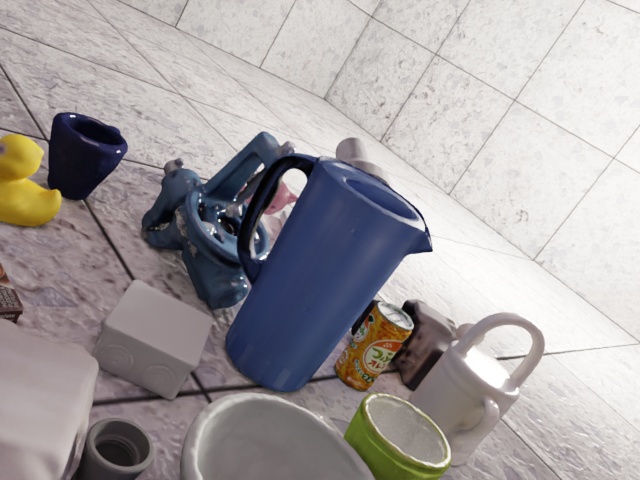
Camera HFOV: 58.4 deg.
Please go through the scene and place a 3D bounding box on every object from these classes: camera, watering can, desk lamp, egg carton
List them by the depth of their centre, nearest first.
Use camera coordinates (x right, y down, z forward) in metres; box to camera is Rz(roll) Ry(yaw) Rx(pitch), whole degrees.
[{"bbox_3d":[-0.205,0.115,0.366,0.107,0.069,0.150,26,19,-20],"label":"egg carton"},{"bbox_3d":[0.187,0.163,0.694,0.101,0.194,0.172,23,20,-28],"label":"watering can"},{"bbox_3d":[0.122,0.127,0.828,0.137,0.100,0.143,30,18,-8],"label":"camera"},{"bbox_3d":[0.027,-0.066,0.991,0.118,0.213,0.203,25,19,-23],"label":"desk lamp"}]

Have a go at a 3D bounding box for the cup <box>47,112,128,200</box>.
[{"bbox_3d":[-0.301,-0.104,0.734,0.092,0.095,0.118,31,18,-4],"label":"cup"}]

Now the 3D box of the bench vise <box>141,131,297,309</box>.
[{"bbox_3d":[-0.128,-0.055,0.693,0.207,0.219,0.122,37,19,15],"label":"bench vise"}]

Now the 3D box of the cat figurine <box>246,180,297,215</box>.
[{"bbox_3d":[-0.106,-0.079,0.957,0.127,0.117,0.067,35,18,8],"label":"cat figurine"}]

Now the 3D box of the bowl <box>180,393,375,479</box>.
[{"bbox_3d":[-0.036,0.198,0.424,0.168,0.074,0.167,29,18,-10],"label":"bowl"}]

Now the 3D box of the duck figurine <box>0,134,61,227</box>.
[{"bbox_3d":[-0.327,-0.070,0.617,0.105,0.086,0.077,24,20,-24],"label":"duck figurine"}]
